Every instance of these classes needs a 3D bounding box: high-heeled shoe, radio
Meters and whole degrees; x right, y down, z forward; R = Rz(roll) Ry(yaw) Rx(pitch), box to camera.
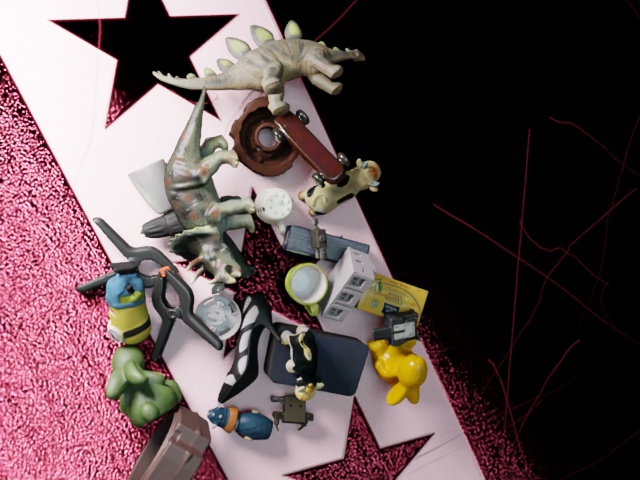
[{"bbox_3d":[-0.188,0.243,1.224,0.248,0.086,0.145,-48,65,9],"label":"high-heeled shoe"},{"bbox_3d":[-0.011,0.280,1.265,0.229,0.073,0.131,14,88,-15],"label":"radio"}]

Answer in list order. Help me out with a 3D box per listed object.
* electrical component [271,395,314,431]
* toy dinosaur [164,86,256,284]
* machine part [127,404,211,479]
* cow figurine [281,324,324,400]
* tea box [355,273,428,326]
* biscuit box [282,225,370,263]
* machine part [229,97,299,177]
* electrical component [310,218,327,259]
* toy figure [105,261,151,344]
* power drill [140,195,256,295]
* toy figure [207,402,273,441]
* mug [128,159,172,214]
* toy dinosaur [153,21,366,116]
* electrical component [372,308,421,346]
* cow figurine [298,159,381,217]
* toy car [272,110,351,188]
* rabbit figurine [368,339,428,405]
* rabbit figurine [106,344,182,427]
[{"bbox_3d":[-0.067,0.407,1.266,0.102,0.045,0.078,4,62,-19],"label":"electrical component"},{"bbox_3d":[-0.250,-0.098,1.104,0.192,0.131,0.404,-20,87,-18],"label":"toy dinosaur"},{"bbox_3d":[-0.317,0.456,1.108,0.087,0.201,0.201,37,81,-12],"label":"machine part"},{"bbox_3d":[-0.030,0.274,1.171,0.068,0.098,0.167,-13,94,-20],"label":"cow figurine"},{"bbox_3d":[0.167,0.142,1.316,0.169,0.068,0.098,18,87,-17],"label":"tea box"},{"bbox_3d":[0.015,0.018,1.274,0.203,0.059,0.062,15,86,-16],"label":"biscuit box"},{"bbox_3d":[-0.121,-0.233,1.232,0.179,0.056,0.179,-1,92,-17],"label":"machine part"},{"bbox_3d":[-0.002,-0.004,1.203,0.021,0.063,0.094,-7,92,-17],"label":"electrical component"},{"bbox_3d":[-0.400,0.134,1.123,0.089,0.082,0.180,2,107,-11],"label":"toy figure"},{"bbox_3d":[-0.251,0.014,1.192,0.232,0.086,0.207,-26,90,-17],"label":"power drill"},{"bbox_3d":[-0.184,0.414,1.220,0.154,0.064,0.057,20,128,-14],"label":"toy figure"},{"bbox_3d":[-0.343,-0.117,1.162,0.109,0.081,0.107,-30,107,-27],"label":"mug"},{"bbox_3d":[-0.114,-0.374,1.178,0.471,0.105,0.199,-18,62,-20],"label":"toy dinosaur"},{"bbox_3d":[0.175,0.210,1.265,0.119,0.048,0.074,-11,104,-11],"label":"electrical component"},{"bbox_3d":[0.055,-0.126,1.249,0.195,0.127,0.085,-30,102,-12],"label":"cow figurine"},{"bbox_3d":[-0.022,-0.203,1.194,0.089,0.053,0.202,-43,82,-8],"label":"toy car"},{"bbox_3d":[0.192,0.309,1.273,0.122,0.173,0.162,5,85,-20],"label":"rabbit figurine"},{"bbox_3d":[-0.391,0.301,1.125,0.121,0.159,0.170,-31,84,-4],"label":"rabbit figurine"}]
